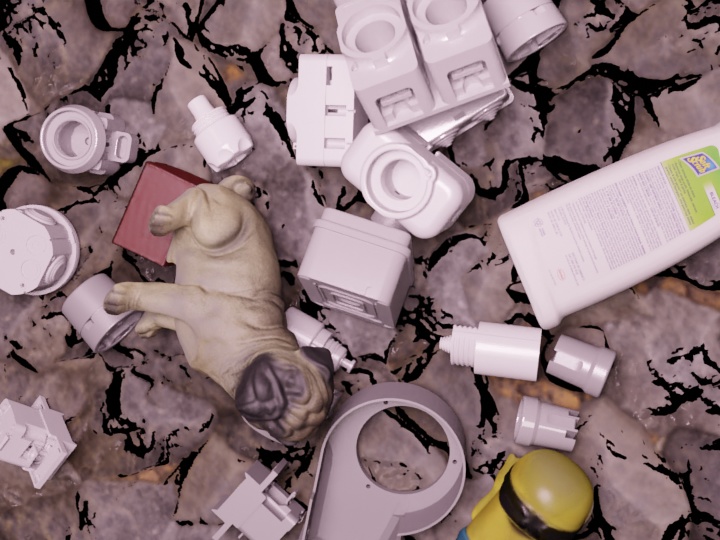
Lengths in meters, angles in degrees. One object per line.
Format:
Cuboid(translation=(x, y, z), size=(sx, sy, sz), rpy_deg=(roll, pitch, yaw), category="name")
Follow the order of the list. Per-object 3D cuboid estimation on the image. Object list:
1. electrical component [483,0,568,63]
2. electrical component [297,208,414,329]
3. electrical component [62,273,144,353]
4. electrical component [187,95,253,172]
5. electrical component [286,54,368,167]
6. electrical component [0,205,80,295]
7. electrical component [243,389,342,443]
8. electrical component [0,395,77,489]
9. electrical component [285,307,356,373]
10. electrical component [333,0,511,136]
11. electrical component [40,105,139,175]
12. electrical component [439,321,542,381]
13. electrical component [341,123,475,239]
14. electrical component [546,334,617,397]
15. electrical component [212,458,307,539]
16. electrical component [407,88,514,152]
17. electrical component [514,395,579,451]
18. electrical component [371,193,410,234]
Cuboid(translation=(0.129, -0.200, 0.854), size=(0.055, 0.055, 0.047), rpy_deg=(-30, 84, 10), category="electrical component")
Cuboid(translation=(0.000, 0.000, 0.856), size=(0.078, 0.113, 0.057), rpy_deg=(18, 79, 8), category="electrical component")
Cuboid(translation=(-0.224, 0.036, 0.931), size=(0.047, 0.055, 0.055), rpy_deg=(45, 100, 8), category="electrical component")
Cuboid(translation=(-0.122, -0.118, 0.909), size=(0.043, 0.043, 0.062), rpy_deg=(-35, 86, 10), category="electrical component")
Cuboid(translation=(-0.026, -0.130, 0.885), size=(0.056, 0.050, 0.089), rpy_deg=(4, 96, 14), category="electrical component")
Cuboid(translation=(-0.292, -0.017, 0.941), size=(0.080, 0.051, 0.080), rpy_deg=(1, 93, 10), category="electrical component")
Cuboid(translation=(-0.063, 0.110, 0.905), size=(0.078, 0.058, 0.057), rpy_deg=(30, 95, 8), category="electrical component")
Cuboid(translation=(-0.290, 0.146, 0.938), size=(0.042, 0.064, 0.081), rpy_deg=(-52, 43, 9), category="electrical component")
Cuboid(translation=(-0.040, 0.063, 0.906), size=(0.078, 0.040, 0.040), rpy_deg=(29, 98, 8), category="electrical component")
Cuboid(translation=(0.035, -0.206, 0.818), size=(0.105, 0.060, 0.186), rpy_deg=(-19, 55, 11), category="electrical component")
Cuboid(translation=(-0.238, -0.111, 0.923), size=(0.078, 0.057, 0.058), rpy_deg=(11, 95, 9), category="electrical component")
Cuboid(translation=(0.106, 0.064, 0.879), size=(0.081, 0.043, 0.043), rpy_deg=(6, 94, 10), category="electrical component")
Cuboid(translation=(0.036, -0.071, 0.830), size=(0.095, 0.059, 0.053), rpy_deg=(40, 109, 8), category="electrical component")
Cuboid(translation=(0.179, 0.076, 0.870), size=(0.046, 0.040, 0.040), rpy_deg=(22, 97, 14), category="electrical component")
Cuboid(translation=(-0.085, 0.205, 0.923), size=(0.064, 0.042, 0.081), rpy_deg=(43, 100, 4), category="electrical component")
Cuboid(translation=(0.065, -0.154, 0.871), size=(0.100, 0.048, 0.099), rpy_deg=(-31, 88, 11), category="electrical component")
Cuboid(translation=(0.152, 0.126, 0.877), size=(0.046, 0.040, 0.040), rpy_deg=(12, 95, 4), category="electrical component")
Cuboid(translation=(0.039, -0.058, 0.886), size=(0.044, 0.044, 0.065), rpy_deg=(34, 103, 7), category="electrical component")
